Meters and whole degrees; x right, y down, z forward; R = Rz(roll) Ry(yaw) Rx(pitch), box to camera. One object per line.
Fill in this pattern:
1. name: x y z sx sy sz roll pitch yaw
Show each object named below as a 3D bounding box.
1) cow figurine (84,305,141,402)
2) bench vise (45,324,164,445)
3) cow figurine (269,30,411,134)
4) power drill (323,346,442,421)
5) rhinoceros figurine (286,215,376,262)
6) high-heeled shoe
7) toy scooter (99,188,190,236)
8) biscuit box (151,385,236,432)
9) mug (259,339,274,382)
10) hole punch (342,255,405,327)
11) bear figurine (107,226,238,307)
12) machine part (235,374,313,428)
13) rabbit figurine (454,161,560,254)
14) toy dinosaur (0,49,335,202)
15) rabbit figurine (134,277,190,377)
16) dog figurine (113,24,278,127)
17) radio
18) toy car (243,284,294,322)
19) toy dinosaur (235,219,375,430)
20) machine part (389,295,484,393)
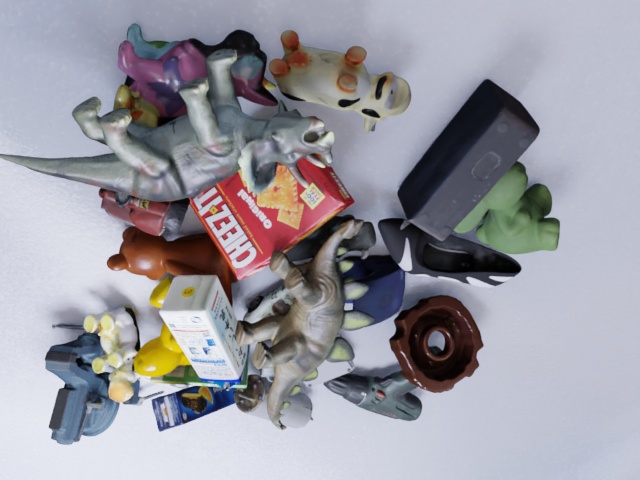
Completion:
1. cow figurine: -0.367 0.208 0.995 0.068 0.098 0.167 -12 91 21
2. bench vise: -0.427 0.279 1.044 0.129 0.223 0.240 -13 155 19
3. cow figurine: 0.033 -0.216 0.763 0.195 0.127 0.085 14 81 5
4. power drill: 0.150 0.284 1.107 0.232 0.086 0.207 33 112 -22
5. rhinoceros figurine: -0.002 -0.003 0.896 0.190 0.112 0.073 -9 121 13
6. high-heeled shoe: 0.221 0.019 0.905 0.248 0.086 0.145 27 157 -36
7. toy scooter: -0.274 -0.054 0.822 0.135 0.184 0.075 22 83 -16
8. biscuit box: -0.234 0.312 1.047 0.059 0.202 0.063 -23 78 20
9. mug: -0.059 0.216 0.991 0.107 0.081 0.109 -3 112 -10
10. hole punch: 0.100 0.093 0.977 0.116 0.092 0.142 -4 119 -4
11. bear figurine: -0.244 0.045 0.913 0.196 0.120 0.131 -2 127 1
12. machine part: -0.092 0.331 1.099 0.079 0.079 0.243 -34 139 18
13. rabbit figurine: 0.295 -0.065 0.867 0.159 0.121 0.170 -7 141 28
14. toy dinosaur: -0.182 -0.112 0.700 0.405 0.131 0.191 -16 126 9
15. rabbit figurine: -0.268 0.175 0.987 0.173 0.122 0.162 -54 152 -5
16. dog figurine: -0.171 -0.209 0.759 0.219 0.108 0.191 11 121 -12
17. radio: 0.218 -0.117 0.817 0.073 0.131 0.229 27 118 -16
18. toy car: -0.056 0.114 1.001 0.202 0.056 0.073 -35 118 19
19. toy dinosaur: -0.026 0.156 0.870 0.198 0.105 0.471 7 124 -33
20. machine part: 0.217 0.192 1.009 0.179 0.056 0.179 2 83 -16
